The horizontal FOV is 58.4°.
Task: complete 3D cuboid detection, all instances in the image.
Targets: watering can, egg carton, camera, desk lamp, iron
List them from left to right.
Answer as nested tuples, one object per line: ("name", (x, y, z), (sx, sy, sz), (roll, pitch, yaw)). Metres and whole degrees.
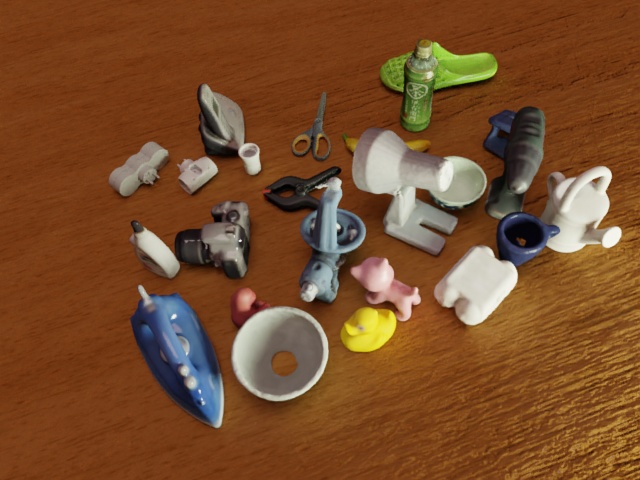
("iron", (-0.242, 0.193, 0.975), (0.119, 0.141, 0.257), (-30, 62, -14))
("camera", (-0.209, -0.007, 1.116), (0.136, 0.101, 0.143), (-1, 59, 3))
("desk lamp", (0.166, -0.099, 1.084), (0.202, 0.214, 0.118), (25, 64, 17))
("egg carton", (0.287, 0.082, 1.053), (0.107, 0.069, 0.150), (37, 68, 22))
("watering can", (0.481, -0.061, 1.055), (0.101, 0.194, 0.172), (-41, 65, -19))

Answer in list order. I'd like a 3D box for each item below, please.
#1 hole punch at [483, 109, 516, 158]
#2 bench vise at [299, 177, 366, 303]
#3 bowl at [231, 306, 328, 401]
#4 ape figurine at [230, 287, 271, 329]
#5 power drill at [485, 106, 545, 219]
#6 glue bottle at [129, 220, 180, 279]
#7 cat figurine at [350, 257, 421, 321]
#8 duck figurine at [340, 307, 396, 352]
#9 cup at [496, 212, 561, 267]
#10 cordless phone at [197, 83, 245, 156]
("hole punch", (0.415, -0.234, 1.221), (0.108, 0.091, 0.101), (36, 68, 22))
("bench vise", (0.021, 0.004, 1.027), (0.121, 0.220, 0.207), (0, 59, 4))
("bowl", (-0.067, 0.205, 0.997), (0.167, 0.075, 0.167), (-1, 59, 3))
("ape figurine", (-0.133, 0.118, 1.043), (0.077, 0.092, 0.076), (38, 68, 23))
("power drill", (0.375, -0.131, 1.094), (0.075, 0.208, 0.230), (14, 61, 12))
("glue bottle", (-0.320, 0.012, 1.069), (0.078, 0.173, 0.037), (18, 62, 14))
("cat figurine", (0.121, 0.077, 1.037), (0.127, 0.118, 0.067), (26, 64, 17))
("duck figurine", (0.086, 0.148, 1.016), (0.104, 0.086, 0.077), (-21, 60, -9))
("cup", (0.384, 0.005, 1.078), (0.117, 0.095, 0.091), (-9, 59, -2))
("cordless phone", (-0.222, -0.284, 1.232), (0.094, 0.185, 0.147), (-8, 59, -1))
